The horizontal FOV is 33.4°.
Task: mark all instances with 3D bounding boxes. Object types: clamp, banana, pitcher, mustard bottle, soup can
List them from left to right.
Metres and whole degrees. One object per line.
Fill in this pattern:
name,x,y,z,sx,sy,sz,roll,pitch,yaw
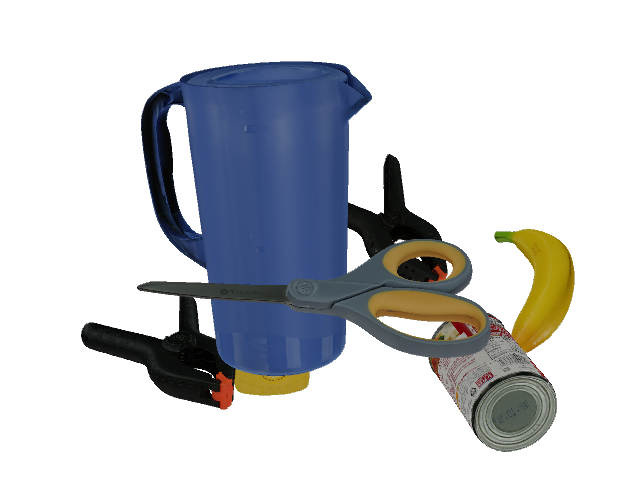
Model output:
clamp,-0.126,0.099,0.988,0.172,0.039,0.120,27,42,35
pitcher,-0.048,-0.021,0.860,0.144,0.243,0.149,-12,19,-29
mustard bottle,-0.059,0.097,1.329,0.096,0.192,0.058,-1,20,-9
clamp,0.068,-0.017,1.248,0.164,0.036,0.210,-13,51,-28
soup can,0.131,0.106,0.818,0.068,0.068,0.102,0,23,-14
banana,0.207,0.040,1.008,0.070,0.037,0.197,-25,25,18

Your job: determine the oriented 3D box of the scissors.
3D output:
scissors,0.003,0.021,0.629,0.202,0.016,0.096,14,43,12
